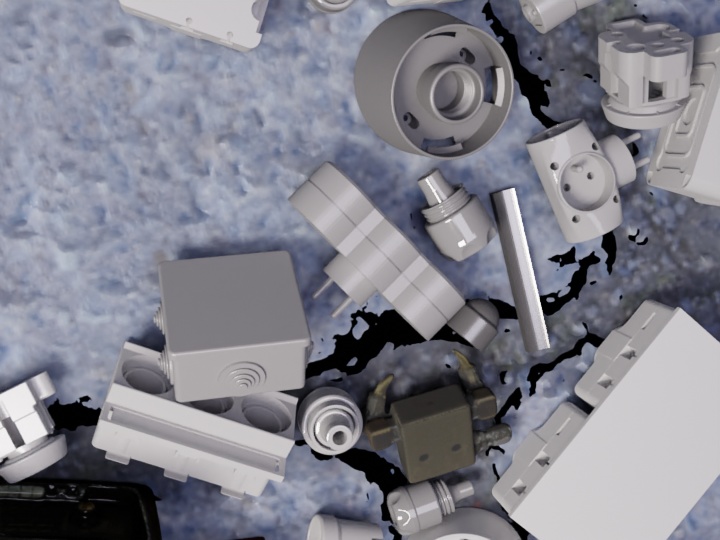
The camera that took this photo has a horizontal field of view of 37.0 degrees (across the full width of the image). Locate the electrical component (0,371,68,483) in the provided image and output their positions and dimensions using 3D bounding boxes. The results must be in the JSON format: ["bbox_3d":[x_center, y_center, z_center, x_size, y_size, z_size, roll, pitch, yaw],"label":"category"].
[{"bbox_3d":[-0.224,0.106,0.708,0.066,0.048,0.055,-27,94,-6],"label":"electrical component"}]

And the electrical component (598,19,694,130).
[{"bbox_3d":[0.196,-0.133,0.740,0.058,0.078,0.057,-12,121,-9],"label":"electrical component"}]

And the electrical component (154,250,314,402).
[{"bbox_3d":[-0.083,0.036,0.699,0.100,0.099,0.048,-5,132,-11],"label":"electrical component"}]

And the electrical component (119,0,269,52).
[{"bbox_3d":[-0.104,-0.176,0.684,0.089,0.056,0.050,17,95,-13],"label":"electrical component"}]

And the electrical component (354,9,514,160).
[{"bbox_3d":[0.052,-0.124,0.729,0.099,0.064,0.099,-7,109,-20],"label":"electrical component"}]

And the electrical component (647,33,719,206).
[{"bbox_3d":[0.255,-0.103,0.751,0.057,0.078,0.113,15,95,-10],"label":"electrical component"}]

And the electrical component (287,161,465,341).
[{"bbox_3d":[0.000,0.000,0.730,0.073,0.052,0.138,-45,103,-2],"label":"electrical component"}]

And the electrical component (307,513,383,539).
[{"bbox_3d":[-0.011,0.195,0.765,0.046,0.040,0.040,9,96,-18],"label":"electrical component"}]

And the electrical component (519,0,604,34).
[{"bbox_3d":[0.142,-0.192,0.736,0.065,0.044,0.044,-33,103,0],"label":"electrical component"}]

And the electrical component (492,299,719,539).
[{"bbox_3d":[0.196,0.126,0.782,0.105,0.060,0.186,39,90,-13],"label":"electrical component"}]

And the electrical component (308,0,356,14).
[{"bbox_3d":[-0.016,-0.185,0.696,0.035,0.061,0.035,-2,98,-10],"label":"electrical component"}]

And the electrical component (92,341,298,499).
[{"bbox_3d":[-0.110,0.102,0.715,0.121,0.078,0.063,20,122,-13],"label":"electrical component"}]

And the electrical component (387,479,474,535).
[{"bbox_3d":[0.052,0.166,0.774,0.061,0.035,0.035,-18,101,-11],"label":"electrical component"}]

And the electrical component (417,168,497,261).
[{"bbox_3d":[0.063,-0.040,0.741,0.043,0.043,0.062,-34,101,-4],"label":"electrical component"}]

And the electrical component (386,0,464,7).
[{"bbox_3d":[0.062,-0.205,0.711,0.089,0.056,0.050,-9,100,-9],"label":"electrical component"}]

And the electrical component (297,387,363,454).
[{"bbox_3d":[-0.019,0.106,0.737,0.043,0.062,0.043,-2,98,-10],"label":"electrical component"}]

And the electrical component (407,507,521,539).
[{"bbox_3d":[0.075,0.227,0.785,0.099,0.064,0.099,0,96,3],"label":"electrical component"}]

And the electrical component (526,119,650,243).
[{"bbox_3d":[0.167,-0.070,0.756,0.079,0.044,0.077,-26,102,-6],"label":"electrical component"}]
